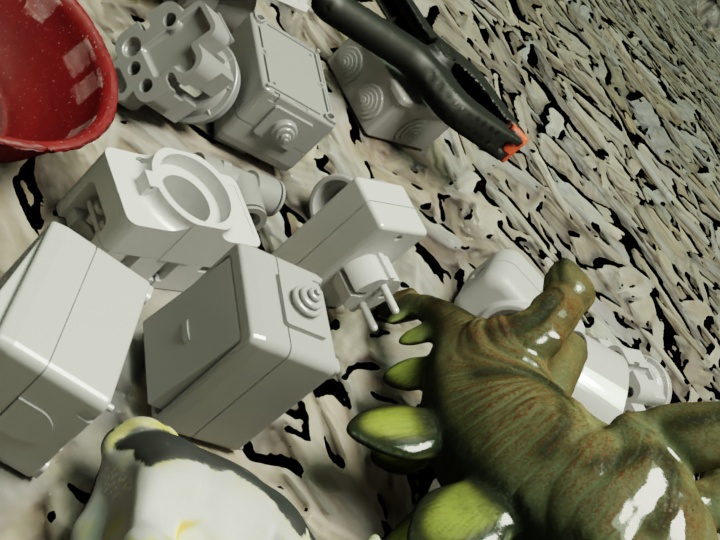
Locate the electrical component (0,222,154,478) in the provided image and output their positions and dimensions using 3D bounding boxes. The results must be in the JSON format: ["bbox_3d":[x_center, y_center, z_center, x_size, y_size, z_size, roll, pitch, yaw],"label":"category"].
[{"bbox_3d":[-0.136,0.026,0.459,0.061,0.062,0.096,37,32,-22],"label":"electrical component"}]

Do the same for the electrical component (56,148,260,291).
[{"bbox_3d":[-0.103,-0.027,0.570,0.089,0.056,0.050,10,48,-49],"label":"electrical component"}]

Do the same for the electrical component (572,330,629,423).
[{"bbox_3d":[0.142,0.093,0.728,0.064,0.099,0.099,36,32,-12],"label":"electrical component"}]

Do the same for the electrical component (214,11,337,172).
[{"bbox_3d":[-0.062,-0.112,0.720,0.062,0.061,0.096,25,38,-37],"label":"electrical component"}]

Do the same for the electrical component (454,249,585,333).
[{"bbox_3d":[0.118,0.039,0.796,0.095,0.054,0.059,47,29,-5],"label":"electrical component"}]

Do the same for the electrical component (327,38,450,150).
[{"bbox_3d":[0.029,-0.152,0.901,0.100,0.048,0.099,6,51,-51],"label":"electrical component"}]

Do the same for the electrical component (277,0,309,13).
[{"bbox_3d":[-0.110,-0.271,0.780,0.105,0.060,0.186,9,30,-49],"label":"electrical component"}]

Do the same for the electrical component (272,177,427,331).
[{"bbox_3d":[0.000,0.000,0.652,0.047,0.083,0.075,6,51,-51],"label":"electrical component"}]

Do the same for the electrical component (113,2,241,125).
[{"bbox_3d":[-0.109,-0.123,0.661,0.058,0.078,0.057,62,13,22],"label":"electrical component"}]

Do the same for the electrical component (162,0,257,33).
[{"bbox_3d":[-0.109,-0.199,0.772,0.055,0.045,0.045,10,48,-48],"label":"electrical component"}]

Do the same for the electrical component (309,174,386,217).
[{"bbox_3d":[-0.001,-0.045,0.747,0.044,0.044,0.065,56,25,10],"label":"electrical component"}]

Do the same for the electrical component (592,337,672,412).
[{"bbox_3d":[0.212,0.094,0.859,0.057,0.058,0.078,13,45,-43],"label":"electrical component"}]

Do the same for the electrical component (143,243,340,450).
[{"bbox_3d":[-0.058,0.034,0.521,0.061,0.096,0.061,25,38,-37],"label":"electrical component"}]
